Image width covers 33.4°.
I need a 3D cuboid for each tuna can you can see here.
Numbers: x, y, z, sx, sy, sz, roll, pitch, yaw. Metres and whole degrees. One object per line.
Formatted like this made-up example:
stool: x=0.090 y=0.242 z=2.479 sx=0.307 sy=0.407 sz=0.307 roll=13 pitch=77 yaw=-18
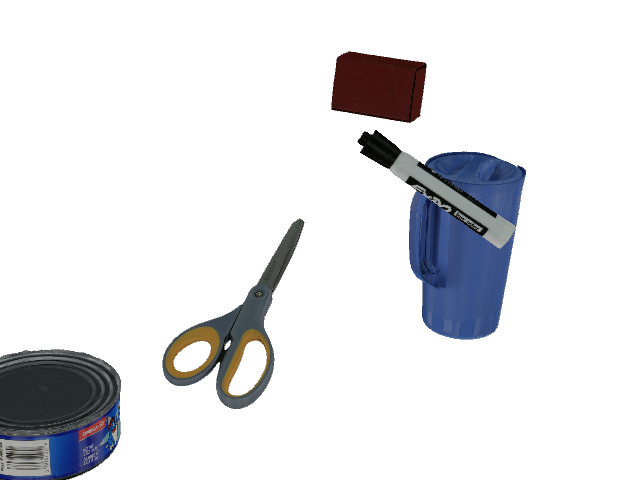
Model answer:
tuna can: x=-0.149 y=0.093 z=0.569 sx=0.086 sy=0.034 sz=0.086 roll=2 pitch=22 yaw=-1

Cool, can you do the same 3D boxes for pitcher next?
pitcher: x=0.192 y=0.010 z=1.452 sx=0.149 sy=0.243 sz=0.145 roll=4 pitch=23 yaw=4

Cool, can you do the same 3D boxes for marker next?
marker: x=0.077 y=-0.036 z=0.720 sx=0.121 sy=0.020 sz=0.020 roll=35 pitch=-1 yaw=-1

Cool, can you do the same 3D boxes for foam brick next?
foam brick: x=0.054 y=-0.144 z=0.997 sx=0.078 sy=0.051 sz=0.053 roll=11 pitch=18 yaw=14

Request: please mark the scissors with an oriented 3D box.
scissors: x=-0.069 y=0.052 z=0.863 sx=0.096 sy=0.016 sz=0.201 roll=-1 pitch=44 yaw=7
